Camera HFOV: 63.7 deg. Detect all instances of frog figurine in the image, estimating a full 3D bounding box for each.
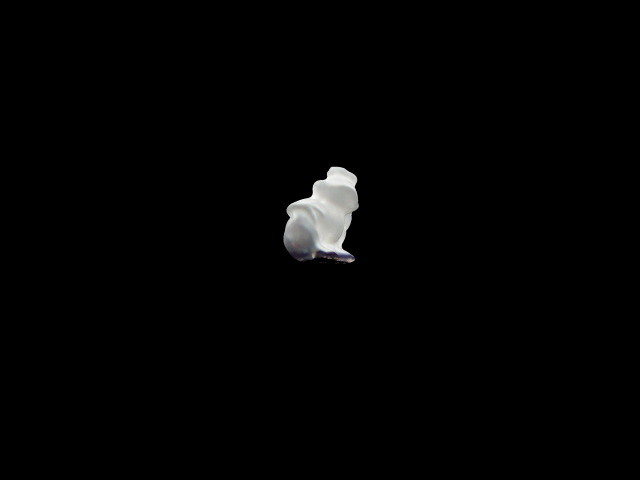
[{"bbox_3d":[0.003,-0.043,0.850,0.137,0.161,0.122,9,-13,-42],"label":"frog figurine"}]
